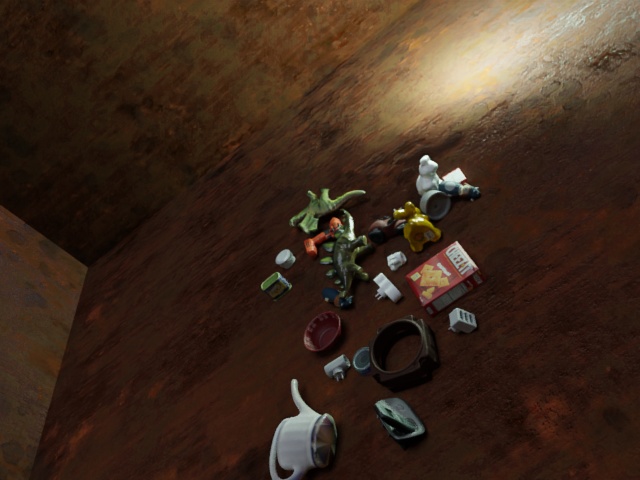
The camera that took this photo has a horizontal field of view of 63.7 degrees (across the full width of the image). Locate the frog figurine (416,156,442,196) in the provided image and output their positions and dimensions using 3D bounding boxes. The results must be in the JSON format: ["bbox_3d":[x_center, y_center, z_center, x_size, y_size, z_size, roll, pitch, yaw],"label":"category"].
[{"bbox_3d":[0.416,-0.239,2.002,0.121,0.141,0.157,-22,-52,31],"label":"frog figurine"}]

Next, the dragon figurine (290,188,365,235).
[{"bbox_3d":[0.007,-0.117,2.331,0.408,0.247,0.120,-5,-40,47],"label":"dragon figurine"}]

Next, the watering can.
[{"bbox_3d":[-0.050,0.581,1.591,0.222,0.356,0.102,-18,-50,31],"label":"watering can"}]
